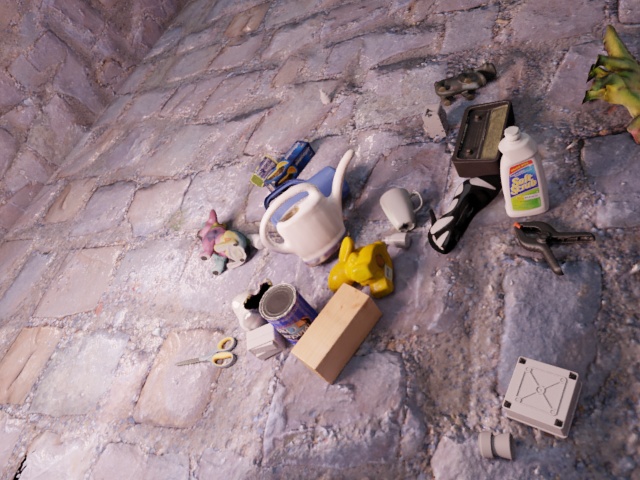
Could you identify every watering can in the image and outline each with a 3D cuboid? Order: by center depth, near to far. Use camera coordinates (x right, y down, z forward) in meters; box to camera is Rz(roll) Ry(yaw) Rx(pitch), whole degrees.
[{"bbox_3d":[0.004,-0.070,1.401,0.348,0.221,0.105,-38,24,-3],"label":"watering can"}]

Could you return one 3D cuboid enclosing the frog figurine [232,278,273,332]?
[{"bbox_3d":[-0.175,0.188,1.387,0.156,0.122,0.141,-44,23,50],"label":"frog figurine"}]

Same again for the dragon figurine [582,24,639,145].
[{"bbox_3d":[0.809,-0.409,1.295,0.244,0.119,0.417,17,64,22],"label":"dragon figurine"}]
